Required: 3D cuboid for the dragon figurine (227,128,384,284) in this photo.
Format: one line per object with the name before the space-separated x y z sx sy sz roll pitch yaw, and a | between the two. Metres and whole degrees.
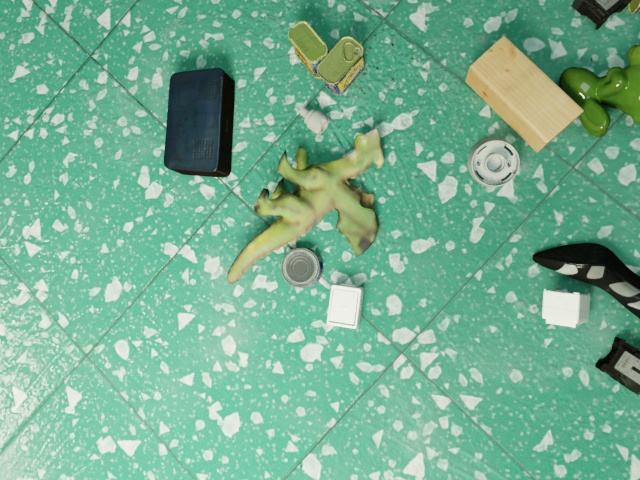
dragon figurine | 0.003 -0.053 1.044 0.243 0.412 0.121 26 -4 3
